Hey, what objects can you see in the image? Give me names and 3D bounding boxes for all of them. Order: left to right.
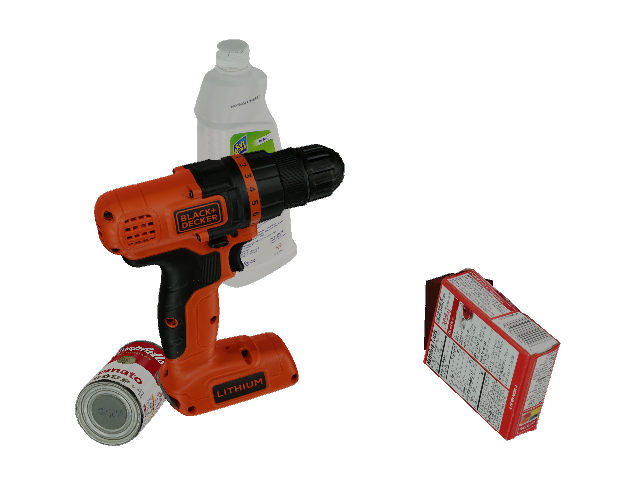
[{"bbox_3d":[-0.186,0.146,1.028,0.068,0.068,0.102,0,16,11],"label":"soup can"},{"bbox_3d":[-0.063,0.027,0.789,0.184,0.188,0.057,-14,27,-16],"label":"power drill"},{"bbox_3d":[-0.075,-0.080,1.056,0.068,0.251,0.102,28,43,34],"label":"bleach bottle"},{"bbox_3d":[0.143,0.078,1.110,0.053,0.078,0.051,10,17,39],"label":"foam brick"},{"bbox_3d":[0.109,0.072,0.690,0.030,0.073,0.089,-16,40,-30],"label":"gelatin box"}]
